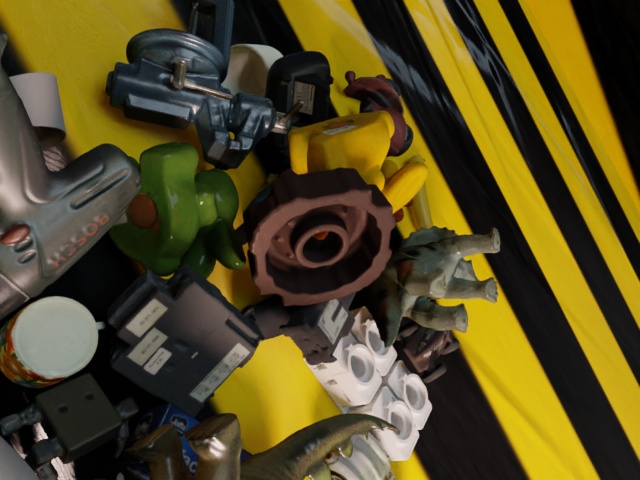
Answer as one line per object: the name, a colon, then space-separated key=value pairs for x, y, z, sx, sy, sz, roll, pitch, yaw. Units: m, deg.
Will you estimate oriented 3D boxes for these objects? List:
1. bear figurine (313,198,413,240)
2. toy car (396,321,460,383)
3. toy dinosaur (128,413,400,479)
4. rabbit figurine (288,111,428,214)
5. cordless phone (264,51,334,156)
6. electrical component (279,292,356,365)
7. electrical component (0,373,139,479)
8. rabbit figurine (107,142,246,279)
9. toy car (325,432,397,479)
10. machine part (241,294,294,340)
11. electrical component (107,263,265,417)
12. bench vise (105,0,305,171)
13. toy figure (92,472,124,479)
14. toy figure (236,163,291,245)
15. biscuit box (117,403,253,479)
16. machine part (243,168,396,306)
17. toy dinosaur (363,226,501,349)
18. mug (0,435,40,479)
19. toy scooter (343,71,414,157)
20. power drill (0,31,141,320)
bear figurine: x=0.071 y=-0.047 z=0.846 sx=0.120 sy=0.132 sz=0.196 roll=30 pitch=10 yaw=8
toy car: x=0.172 y=0.152 z=0.836 sx=0.089 sy=0.053 sz=0.202 roll=59 pitch=21 yaw=8
toy dinosaur: x=-0.086 y=0.247 z=0.441 sx=0.471 sy=0.105 sz=0.198 roll=-30 pitch=99 yaw=-40
rabbit figurine: x=0.048 y=-0.070 z=0.686 sx=0.162 sy=0.122 sz=0.173 roll=-21 pitch=110 yaw=-28
cordless phone: x=-0.019 y=-0.220 z=0.800 sx=0.089 sy=0.146 sz=0.184 roll=11 pitch=39 yaw=5
electrical component: x=0.006 y=0.091 z=0.687 sx=0.074 sy=0.048 sz=0.119 roll=52 pitch=42 yaw=-25
electrical component: x=-0.216 y=0.167 z=0.475 sx=0.078 sy=0.045 sz=0.102 roll=40 pitch=35 yaw=16
rabbit figurine: x=-0.139 y=-0.033 z=0.603 sx=0.170 sy=0.121 sz=0.159 roll=-26 pitch=94 yaw=-64
toy car: x=0.075 y=0.326 z=0.685 sx=0.201 sy=0.056 sz=0.073 roll=57 pitch=41 yaw=-9
machine part: x=-0.051 y=0.092 z=0.688 sx=0.139 sy=0.039 sz=0.084 roll=-21 pitch=95 yaw=-51
electrical component: x=-0.140 y=0.093 z=0.534 sx=0.115 sy=0.058 sz=0.134 roll=-46 pitch=116 yaw=-6
bench vise: x=-0.136 y=-0.216 z=0.662 sx=0.224 sy=0.129 sz=0.240 roll=5 pitch=73 yaw=-11
toy figure: x=-0.161 y=0.275 z=0.463 sx=0.058 sy=0.064 sz=0.154 roll=-36 pitch=95 yaw=-13
toy figure: x=-0.043 y=-0.047 z=0.724 sx=0.082 sy=0.089 sz=0.180 roll=57 pitch=39 yaw=-16
biscuit box: x=-0.101 y=0.241 z=0.541 sx=0.202 sy=0.059 sz=0.063 roll=42 pitch=46 yaw=-23
machine part: x=-0.001 y=-0.002 z=0.608 sx=0.179 sy=0.179 sz=0.056 roll=26 pitch=27 yaw=-36
toy dinosaur: x=0.141 y=0.061 z=0.797 sx=0.405 sy=0.192 sz=0.131 roll=-14 pitch=97 yaw=-47
mug: x=-0.258 y=0.195 z=0.388 sx=0.107 sy=0.081 sz=0.109 roll=53 pitch=38 yaw=-28
toy scooter: x=0.101 y=-0.242 z=0.984 sx=0.135 sy=0.075 sz=0.184 roll=19 pitch=54 yaw=-40
power drill: x=-0.263 y=-0.039 z=0.417 sx=0.232 sy=0.086 sz=0.207 roll=-42 pitch=131 yaw=-29
